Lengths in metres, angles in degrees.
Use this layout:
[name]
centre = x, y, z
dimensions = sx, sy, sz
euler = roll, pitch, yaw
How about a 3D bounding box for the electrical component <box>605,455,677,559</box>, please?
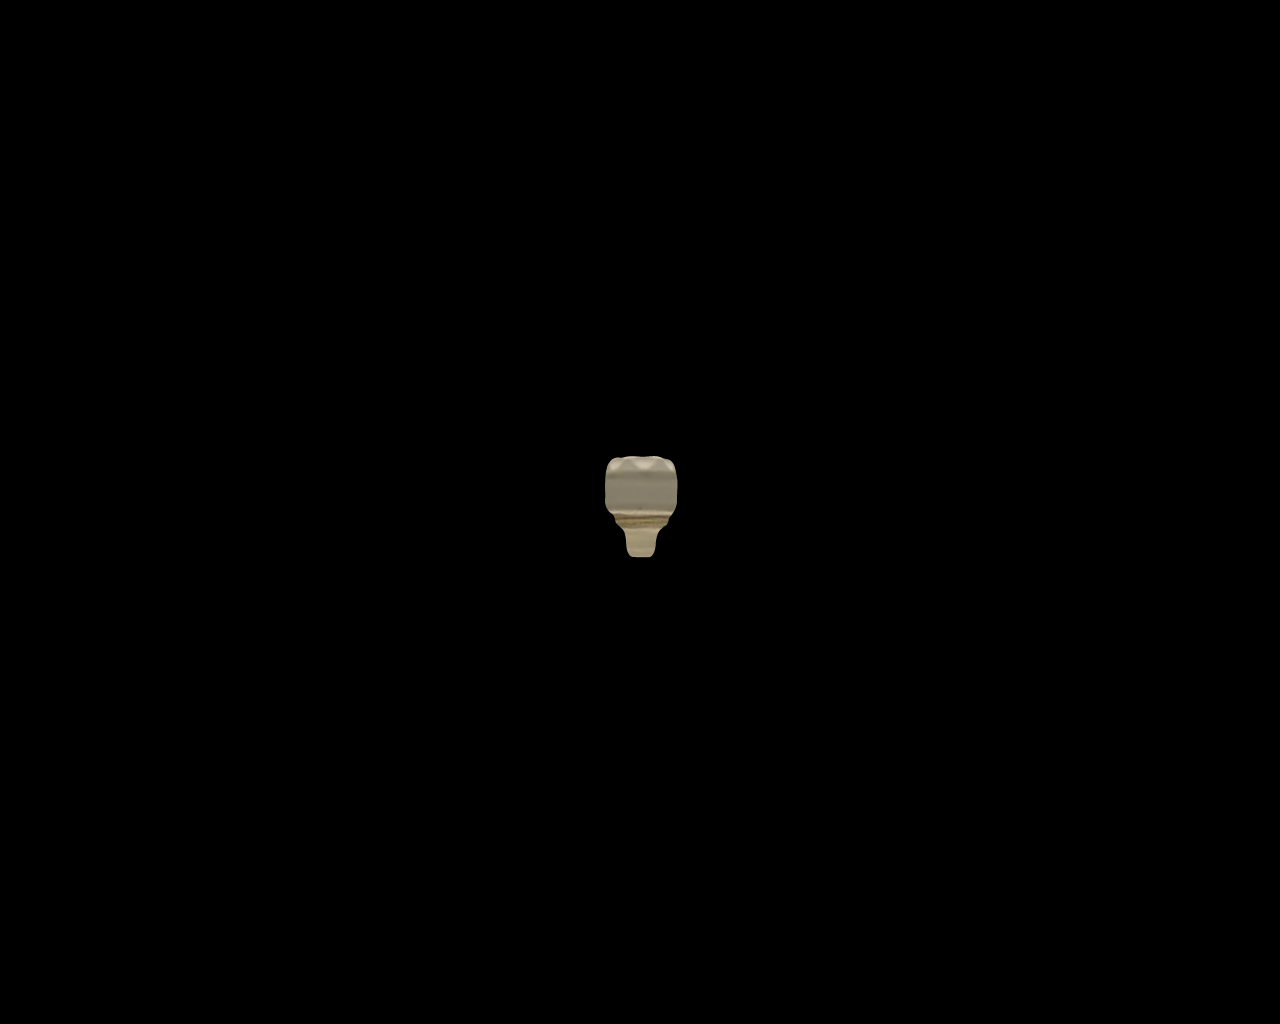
[electrical component]
centre = 0.001, -0.003, 0.650
dimensions = 0.043, 0.062, 0.043
euler = 0, -2, 0
